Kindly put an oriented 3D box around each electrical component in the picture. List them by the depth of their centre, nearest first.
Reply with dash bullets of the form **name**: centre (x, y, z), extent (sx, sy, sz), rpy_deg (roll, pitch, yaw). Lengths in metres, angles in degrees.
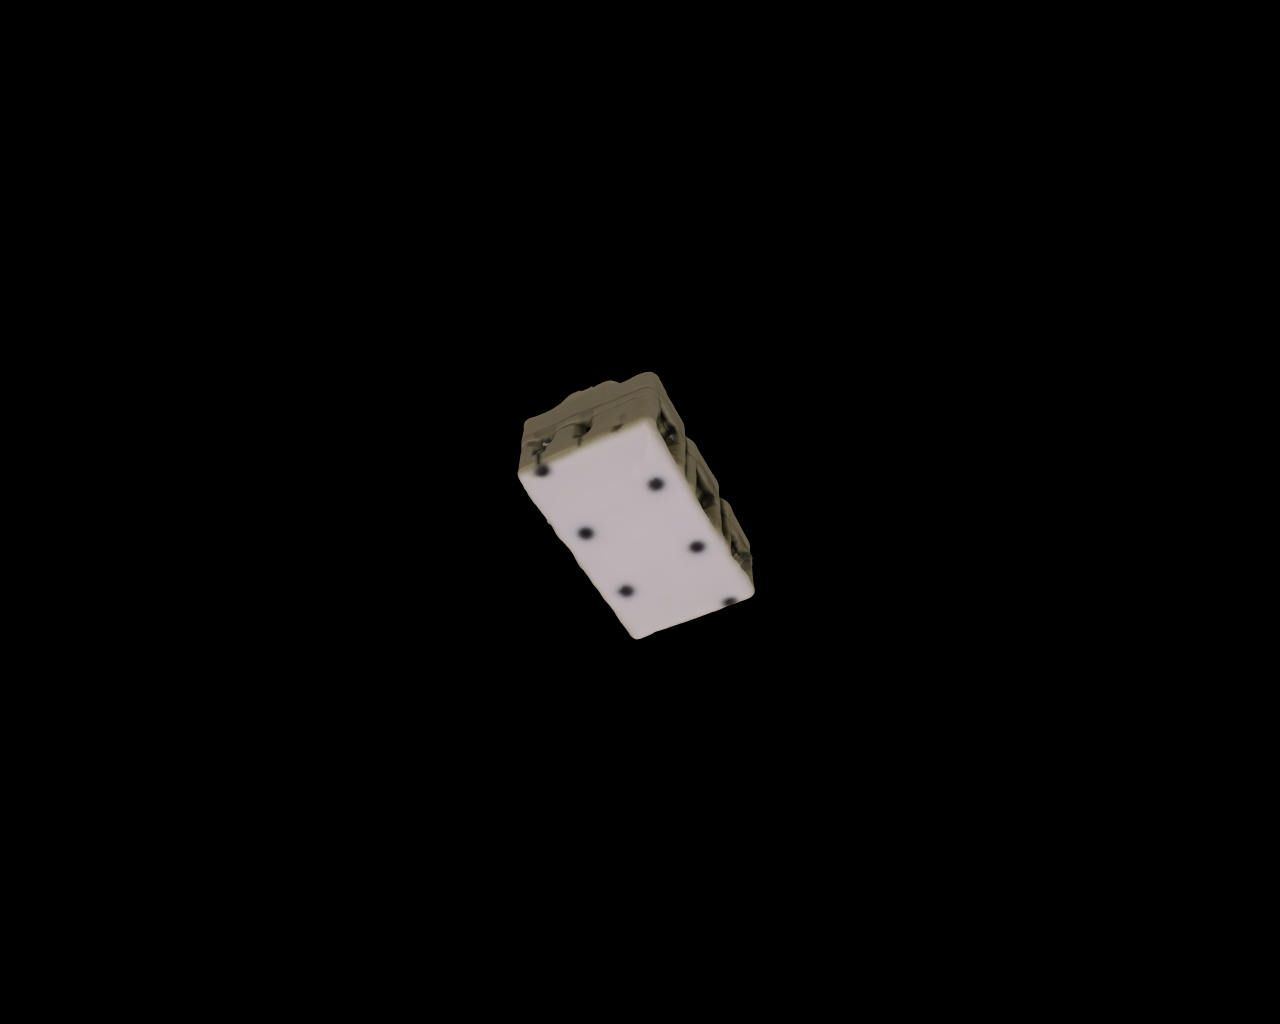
- **electrical component**: centre (0.001, -0.003, 0.650), extent (0.089, 0.150, 0.062), rpy_deg (-21, 36, 16)
